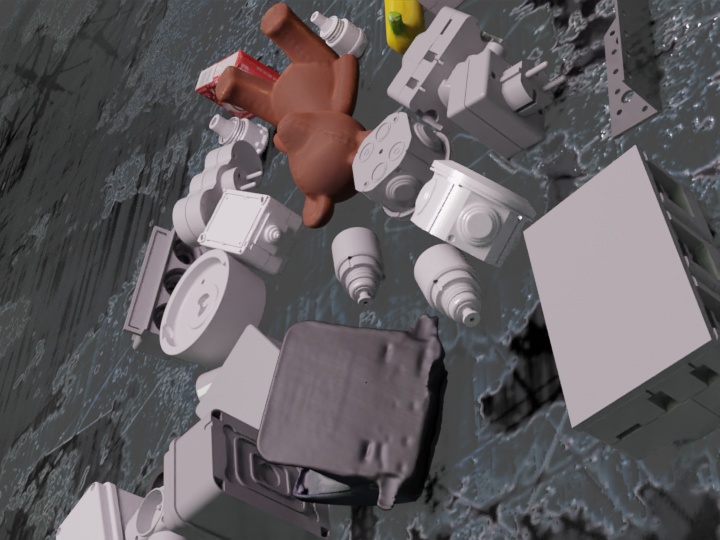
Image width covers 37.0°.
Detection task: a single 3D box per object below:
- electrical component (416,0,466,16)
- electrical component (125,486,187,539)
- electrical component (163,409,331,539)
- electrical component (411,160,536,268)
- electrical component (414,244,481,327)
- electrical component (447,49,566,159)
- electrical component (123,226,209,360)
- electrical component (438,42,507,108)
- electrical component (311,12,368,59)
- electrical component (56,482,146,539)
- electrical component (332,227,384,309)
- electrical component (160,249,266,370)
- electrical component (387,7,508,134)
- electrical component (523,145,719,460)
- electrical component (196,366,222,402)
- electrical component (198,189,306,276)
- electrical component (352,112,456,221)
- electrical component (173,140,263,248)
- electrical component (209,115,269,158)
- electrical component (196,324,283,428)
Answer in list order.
[{"bbox_3d":[0.076,-0.284,0.970,0.083,0.076,0.047,-38,37,33],"label":"electrical component"},{"bbox_3d":[-0.161,0.226,0.907,0.077,0.044,0.079,-39,36,30],"label":"electrical component"},{"bbox_3d":[-0.083,0.163,0.781,0.057,0.113,0.078,-41,35,23],"label":"electrical component"},{"bbox_3d":[0.078,-0.040,0.753,0.051,0.080,0.080,-62,30,6],"label":"electrical component"},{"bbox_3d":[0.066,0.014,0.761,0.040,0.040,0.078,-50,32,16],"label":"electrical component"},{"bbox_3d":[0.115,-0.129,0.788,0.077,0.066,0.047,-26,44,43],"label":"electrical component"},{"bbox_3d":[-0.192,0.025,1.102,0.063,0.079,0.121,-43,31,54],"label":"electrical component"},{"bbox_3d":[0.095,-0.152,0.859,0.048,0.048,0.062,13,68,58],"label":"electrical component"},{"bbox_3d":[-0.023,-0.240,1.092,0.035,0.061,0.035,-36,38,34],"label":"electrical component"},{"bbox_3d":[-0.228,0.256,0.969,0.078,0.057,0.113,-52,31,13],"label":"electrical component"},{"bbox_3d":[0.000,0.000,0.870,0.040,0.040,0.078,-43,34,26],"label":"electrical component"},{"bbox_3d":[-0.132,0.042,1.009,0.108,0.060,0.108,-36,37,34],"label":"electrical component"},{"bbox_3d":[0.071,-0.168,0.902,0.089,0.050,0.055,-56,31,7],"label":"electrical component"},{"bbox_3d":[0.157,0.018,0.602,0.089,0.062,0.150,-40,36,30],"label":"electrical component"},{"bbox_3d":[-0.107,0.096,0.946,0.065,0.044,0.044,-35,38,27],"label":"electrical component"},{"bbox_3d":[-0.097,-0.034,1.030,0.096,0.061,0.061,13,74,51],"label":"electrical component"},{"bbox_3d":[0.035,-0.085,0.881,0.080,0.051,0.080,-36,38,34],"label":"electrical component"},{"bbox_3d":[-0.132,-0.084,1.104,0.074,0.052,0.138,-16,33,31],"label":"electrical component"},{"bbox_3d":[-0.134,-0.147,1.174,0.048,0.062,0.048,-36,38,35],"label":"electrical component"},{"bbox_3d":[-0.076,0.105,0.872,0.099,0.048,0.100,-58,39,3],"label":"electrical component"}]
